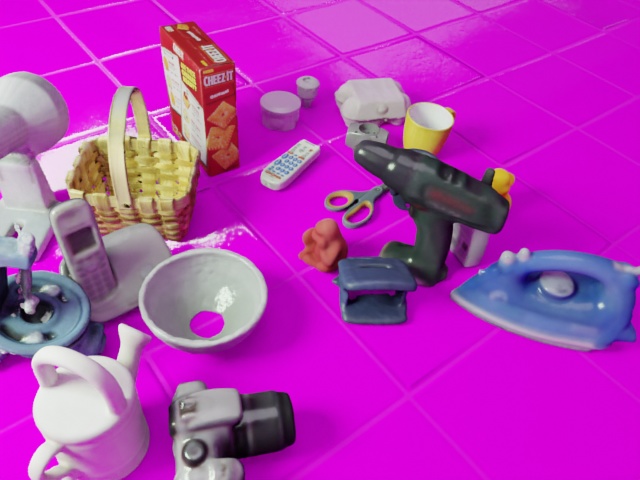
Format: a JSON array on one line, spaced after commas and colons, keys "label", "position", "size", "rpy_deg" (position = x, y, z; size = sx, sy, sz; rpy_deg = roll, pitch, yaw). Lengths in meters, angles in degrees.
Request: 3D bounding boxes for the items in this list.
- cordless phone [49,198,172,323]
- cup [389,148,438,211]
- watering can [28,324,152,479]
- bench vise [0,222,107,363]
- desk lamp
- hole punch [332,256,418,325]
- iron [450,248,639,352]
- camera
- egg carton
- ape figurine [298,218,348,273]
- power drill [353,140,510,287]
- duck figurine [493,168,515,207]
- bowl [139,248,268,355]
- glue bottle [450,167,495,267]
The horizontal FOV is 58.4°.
[{"label": "cordless phone", "position": [-0.275, 0.010, 0.763], "size": [0.148, 0.185, 0.094], "rpy_deg": [-33, 57, -32]}, {"label": "cup", "position": [0.149, -0.088, 0.974], "size": [0.091, 0.095, 0.118], "rpy_deg": [31, 50, 22]}, {"label": "watering can", "position": [-0.243, 0.167, 0.606], "size": [0.101, 0.194, 0.173], "rpy_deg": [3, 45, -3]}, {"label": "bench vise", "position": [-0.370, 0.080, 0.658], "size": [0.208, 0.220, 0.121], "rpy_deg": [-12, 48, -18]}, {"label": "desk lamp", "position": [-0.447, -0.112, 0.843], "size": [0.118, 0.213, 0.203], "rpy_deg": [4, 45, -3]}, {"label": "hole punch", "position": [0.077, 0.059, 0.823], "size": [0.108, 0.091, 0.101], "rpy_deg": [1, 46, -6]}, {"label": "iron", "position": [0.328, 0.063, 0.814], "size": [0.258, 0.141, 0.118], "rpy_deg": [10, 45, 3]}, {"label": "camera", "position": [-0.095, 0.220, 0.638], "size": [0.137, 0.101, 0.143], "rpy_deg": [-6, 47, -12]}, {"label": "egg carton", "position": [0.109, -0.280, 1.176], "size": [0.150, 0.069, 0.107], "rpy_deg": [-7, 47, -14]}, {"label": "ape figurine", "position": [0.008, 0.003, 0.869], "size": [0.076, 0.092, 0.077], "rpy_deg": [-3, 46, -9]}, {"label": "power drill", "position": [0.147, -0.033, 0.839], "size": [0.229, 0.208, 0.076], "rpy_deg": [15, 46, 9]}, {"label": "duck figurine", "position": [0.297, -0.083, 0.992], "size": [0.105, 0.086, 0.077], "rpy_deg": [-25, 53, -27]}, {"label": "bowl", "position": [-0.153, 0.093, 0.773], "size": [0.167, 0.075, 0.167], "rpy_deg": [4, 45, -3]}, {"label": "glue bottle", "position": [0.240, -0.040, 0.882], "size": [0.037, 0.173, 0.078], "rpy_deg": [-11, 48, -17]}]
